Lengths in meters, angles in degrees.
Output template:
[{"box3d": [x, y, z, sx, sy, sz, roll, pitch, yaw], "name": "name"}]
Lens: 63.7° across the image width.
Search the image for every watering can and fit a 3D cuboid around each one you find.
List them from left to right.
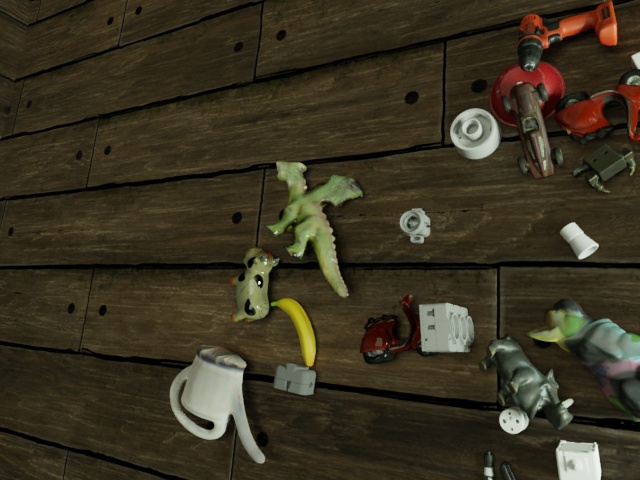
[{"box3d": [-0.245, 0.396, 1.299, 0.349, 0.103, 0.226, 13, 83, 33], "name": "watering can"}]

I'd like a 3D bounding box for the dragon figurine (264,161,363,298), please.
[{"box3d": [0.004, -0.065, 1.291, 0.243, 0.120, 0.416, -49, 59, 1], "name": "dragon figurine"}]
